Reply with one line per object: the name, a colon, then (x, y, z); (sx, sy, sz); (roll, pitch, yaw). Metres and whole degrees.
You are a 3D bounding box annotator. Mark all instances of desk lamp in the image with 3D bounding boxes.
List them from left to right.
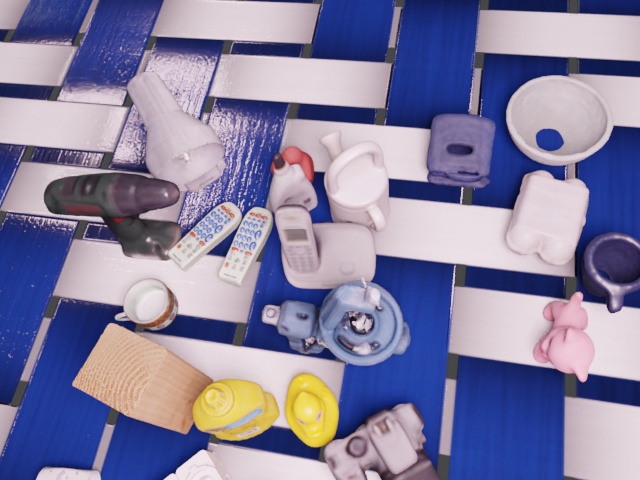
desk lamp: (-0.236, -0.163, 0.948); (0.118, 0.214, 0.203); (-31, 66, -7)

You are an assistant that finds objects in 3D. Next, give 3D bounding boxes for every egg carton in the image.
egg carton: (0.356, -0.035, 0.894); (0.107, 0.069, 0.150); (17, 69, 14)

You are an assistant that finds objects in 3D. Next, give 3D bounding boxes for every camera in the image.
camera: (0.094, 0.304, 0.758); (0.143, 0.101, 0.136); (-29, 66, -6)

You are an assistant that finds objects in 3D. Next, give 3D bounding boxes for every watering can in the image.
watering can: (0.052, -0.093, 0.890); (0.172, 0.194, 0.101); (37, 75, 21)

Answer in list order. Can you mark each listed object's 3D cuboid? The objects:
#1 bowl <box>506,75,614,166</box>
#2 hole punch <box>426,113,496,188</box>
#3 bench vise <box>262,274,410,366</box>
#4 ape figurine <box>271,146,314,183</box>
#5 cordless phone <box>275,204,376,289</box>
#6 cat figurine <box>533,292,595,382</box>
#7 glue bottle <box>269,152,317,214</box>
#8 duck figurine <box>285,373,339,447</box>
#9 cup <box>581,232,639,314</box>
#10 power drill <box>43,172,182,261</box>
bowl: (0.390, -0.186, 0.955); (0.167, 0.075, 0.167); (-3, 66, 6)
hole punch: (0.233, -0.147, 0.948); (0.108, 0.091, 0.101); (6, 67, 10)
bench vise: (0.020, 0.116, 0.786); (0.207, 0.220, 0.121); (-12, 65, 2)
ape figurine: (-0.045, -0.128, 0.974); (0.077, 0.092, 0.076); (41, 77, 22)
cordless phone: (0.008, 0.003, 0.857); (0.147, 0.185, 0.094); (-5, 65, 5)
cat figurine: (0.345, 0.133, 0.793); (0.067, 0.118, 0.128); (15, 69, 14)
glue bottle: (-0.051, -0.089, 0.913); (0.078, 0.173, 0.037); (-27, 65, -5)
duck figurine: (-0.016, 0.236, 0.810); (0.077, 0.086, 0.104); (-18, 65, -1)
cup: (0.418, 0.059, 0.830); (0.091, 0.095, 0.118); (9, 67, 11)
power drill: (-0.299, -0.041, 0.903); (0.229, 0.209, 0.075); (5, 67, 9)
